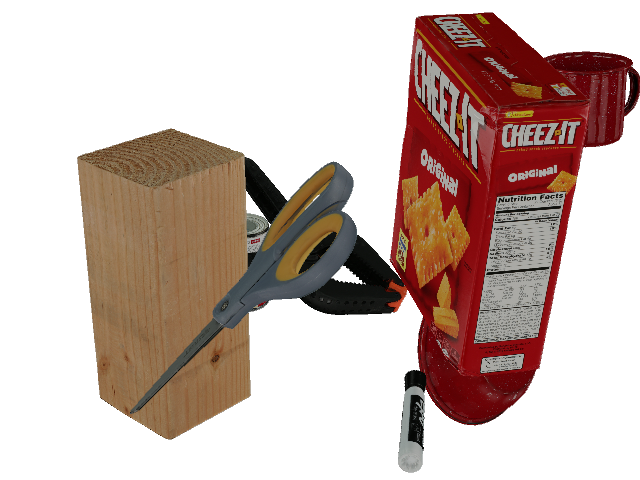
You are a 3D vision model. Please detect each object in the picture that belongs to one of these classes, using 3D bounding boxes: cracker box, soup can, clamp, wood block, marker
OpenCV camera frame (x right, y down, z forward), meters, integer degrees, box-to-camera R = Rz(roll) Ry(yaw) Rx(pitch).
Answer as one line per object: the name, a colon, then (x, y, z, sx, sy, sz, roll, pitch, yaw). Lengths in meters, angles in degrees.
cracker box: (0.111, -0.035, 0.770, 0.072, 0.214, 0.164, -6, 33, -14)
soup can: (-0.095, 0.026, 1.281, 0.068, 0.102, 0.068, 1, 25, -1)
clamp: (-0.024, 0.019, 0.985, 0.210, 0.164, 0.036, 29, -41, 6)
wood block: (-0.115, 0.032, 0.811, 0.090, 0.206, 0.090, 22, 32, 38)
marker: (0.075, 0.142, 0.861, 0.020, 0.020, 0.121, 0, 26, 8)

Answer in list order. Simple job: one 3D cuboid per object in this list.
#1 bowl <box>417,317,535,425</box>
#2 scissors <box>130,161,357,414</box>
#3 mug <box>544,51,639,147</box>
bowl: (0.181, 0.117, 1.138, 0.161, 0.162, 0.055, 0, -4, -36)
scissors: (-0.042, 0.042, 0.617, 0.016, 0.202, 0.096, 35, 4, -25)
mug: (0.284, -0.149, 1.113, 0.117, 0.081, 0.093, -14, 24, -25)
